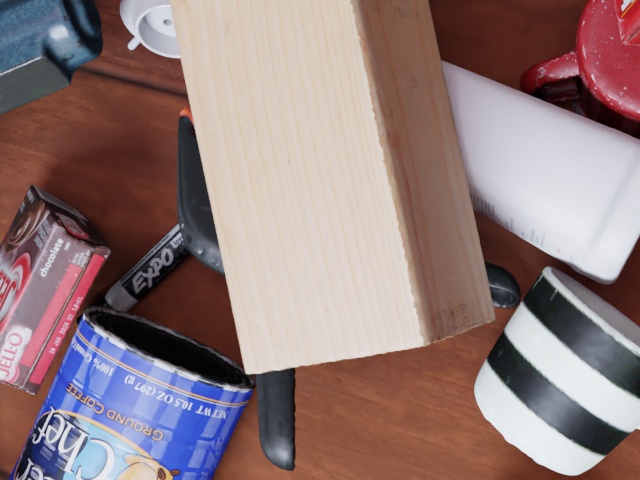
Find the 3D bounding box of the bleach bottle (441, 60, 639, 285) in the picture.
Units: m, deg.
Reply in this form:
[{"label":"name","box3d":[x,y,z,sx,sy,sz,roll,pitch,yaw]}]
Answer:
[{"label":"bleach bottle","box3d":[0.052,-0.064,0.553,0.251,0.102,0.068,28,87,15]}]

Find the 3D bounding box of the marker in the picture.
[{"label":"marker","box3d":[-0.099,0.017,0.630,0.121,0.020,0.020,-43,77,8]}]

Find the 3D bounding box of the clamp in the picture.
[{"label":"clamp","box3d":[-0.004,0.001,0.583,0.164,0.036,0.210,-26,66,-18]}]

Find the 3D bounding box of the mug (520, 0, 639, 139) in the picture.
[{"label":"mug","box3d":[0.159,-0.091,0.538,0.117,0.081,0.093,-8,83,14]}]

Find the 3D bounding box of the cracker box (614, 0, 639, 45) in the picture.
[{"label":"cracker box","box3d":[0.209,-0.193,0.486,0.164,0.072,0.213,1,69,-11]}]

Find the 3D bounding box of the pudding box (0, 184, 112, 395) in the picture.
[{"label":"pudding box","box3d":[-0.161,0.025,0.602,0.039,0.114,0.090,28,92,-23]}]

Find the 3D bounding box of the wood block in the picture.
[{"label":"wood block","box3d":[0.004,-0.052,0.484,0.091,0.090,0.206,-13,87,29]}]

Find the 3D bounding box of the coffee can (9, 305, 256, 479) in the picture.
[{"label":"coffee can","box3d":[-0.109,0.120,0.581,0.103,0.102,0.140,25,92,15]}]
